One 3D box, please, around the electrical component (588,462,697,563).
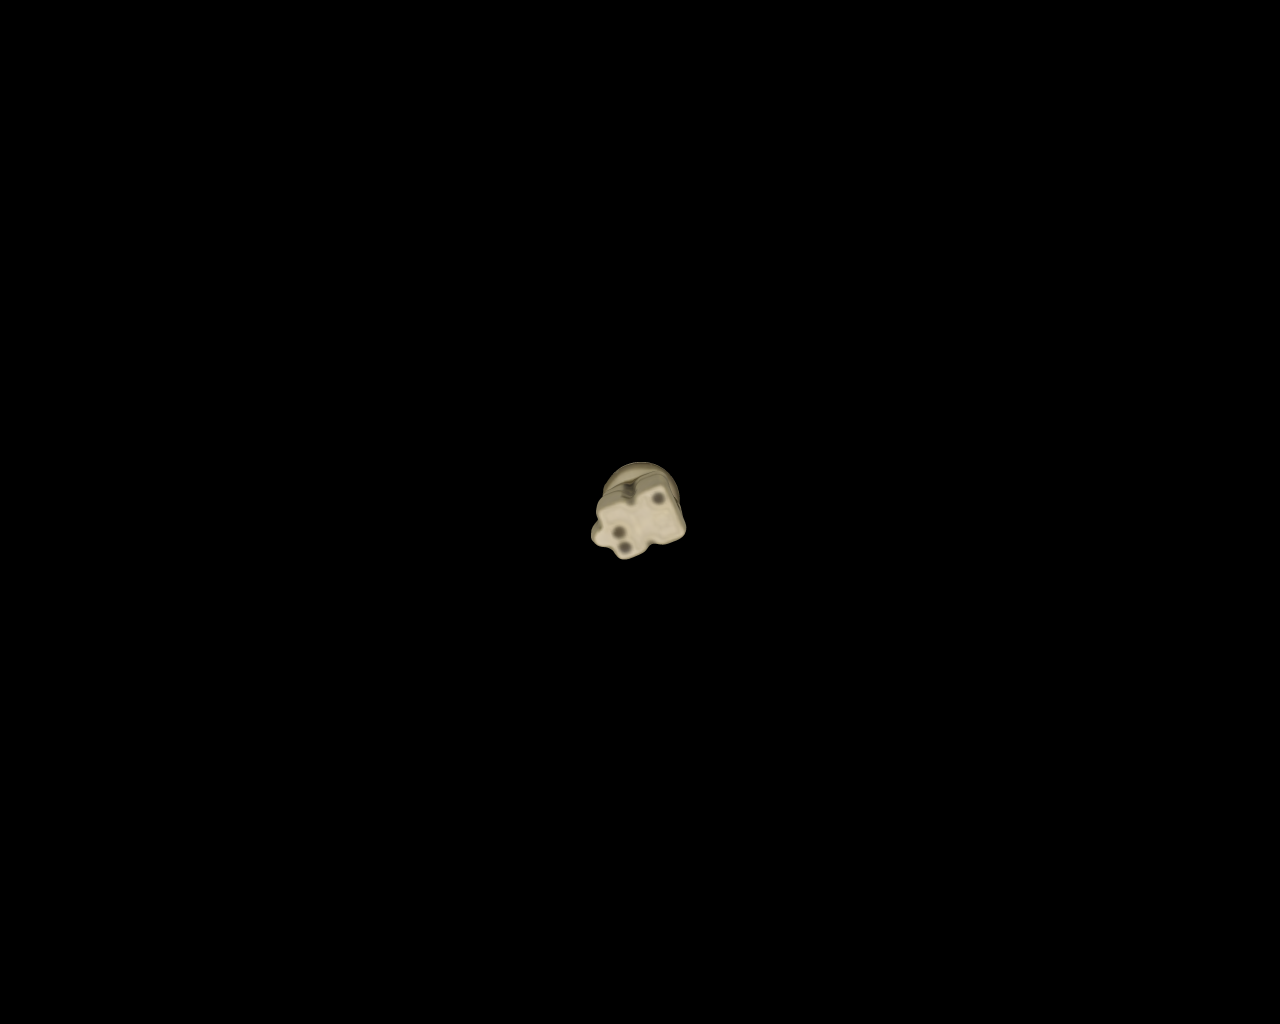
[{"bbox_3d":[0.001,-0.003,0.650,0.066,0.048,0.055,-21,18,7],"label":"electrical component"}]
